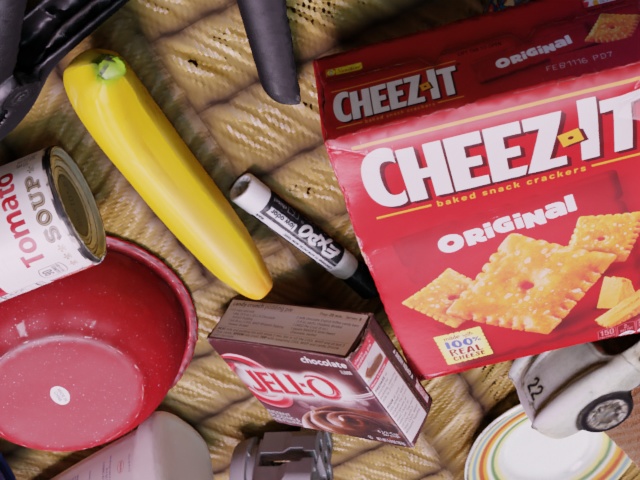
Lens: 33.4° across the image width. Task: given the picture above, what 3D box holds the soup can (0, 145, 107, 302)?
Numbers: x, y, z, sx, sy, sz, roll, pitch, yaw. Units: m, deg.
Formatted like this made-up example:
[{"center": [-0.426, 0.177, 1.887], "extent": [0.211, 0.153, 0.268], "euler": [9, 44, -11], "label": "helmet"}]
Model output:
[{"center": [-0.172, -0.001, 0.561], "extent": [0.102, 0.068, 0.068], "euler": [-21, 128, 4], "label": "soup can"}]

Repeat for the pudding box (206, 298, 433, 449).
[{"center": [0.000, 0.079, 0.641], "extent": [0.114, 0.039, 0.090], "euler": [1, 140, 39], "label": "pudding box"}]

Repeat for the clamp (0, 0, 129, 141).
[{"center": [-0.144, -0.086, 0.505], "extent": [0.172, 0.120, 0.039], "euler": [-40, 82, 38], "label": "clamp"}]

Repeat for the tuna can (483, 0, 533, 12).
[{"center": [0.131, -0.112, 0.567], "extent": [0.086, 0.034, 0.086], "euler": [-6, 127, -8], "label": "tuna can"}]

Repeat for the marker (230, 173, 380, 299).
[{"center": [-0.004, 0.001, 0.631], "extent": [0.020, 0.020, 0.121], "euler": [-41, 124, 18], "label": "marker"}]

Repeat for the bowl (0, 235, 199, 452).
[{"center": [-0.151, 0.074, 0.630], "extent": [0.162, 0.055, 0.162], "euler": [-6, 127, -8], "label": "bowl"}]

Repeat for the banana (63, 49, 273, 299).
[{"center": [-0.082, -0.036, 0.555], "extent": [0.037, 0.070, 0.197], "euler": [-35, 140, -2], "label": "banana"}]

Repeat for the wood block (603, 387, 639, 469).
[{"center": [0.306, 0.145, 0.748], "extent": [0.205, 0.091, 0.090], "euler": [25, 104, -30], "label": "wood block"}]

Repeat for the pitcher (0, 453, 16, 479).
[{"center": [-0.299, 0.225, 0.659], "extent": [0.243, 0.149, 0.144], "euler": [-40, 135, 21], "label": "pitcher"}]

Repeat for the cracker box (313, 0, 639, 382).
[{"center": [0.103, -0.019, 0.576], "extent": [0.164, 0.072, 0.213], "euler": [-14, 139, 8], "label": "cracker box"}]

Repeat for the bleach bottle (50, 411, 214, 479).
[{"center": [-0.188, 0.210, 0.708], "extent": [0.251, 0.102, 0.068], "euler": [-28, 137, 17], "label": "bleach bottle"}]

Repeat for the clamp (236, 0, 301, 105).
[{"center": [-0.030, -0.148, 0.481], "extent": [0.209, 0.036, 0.165], "euler": [16, 123, -41], "label": "clamp"}]
